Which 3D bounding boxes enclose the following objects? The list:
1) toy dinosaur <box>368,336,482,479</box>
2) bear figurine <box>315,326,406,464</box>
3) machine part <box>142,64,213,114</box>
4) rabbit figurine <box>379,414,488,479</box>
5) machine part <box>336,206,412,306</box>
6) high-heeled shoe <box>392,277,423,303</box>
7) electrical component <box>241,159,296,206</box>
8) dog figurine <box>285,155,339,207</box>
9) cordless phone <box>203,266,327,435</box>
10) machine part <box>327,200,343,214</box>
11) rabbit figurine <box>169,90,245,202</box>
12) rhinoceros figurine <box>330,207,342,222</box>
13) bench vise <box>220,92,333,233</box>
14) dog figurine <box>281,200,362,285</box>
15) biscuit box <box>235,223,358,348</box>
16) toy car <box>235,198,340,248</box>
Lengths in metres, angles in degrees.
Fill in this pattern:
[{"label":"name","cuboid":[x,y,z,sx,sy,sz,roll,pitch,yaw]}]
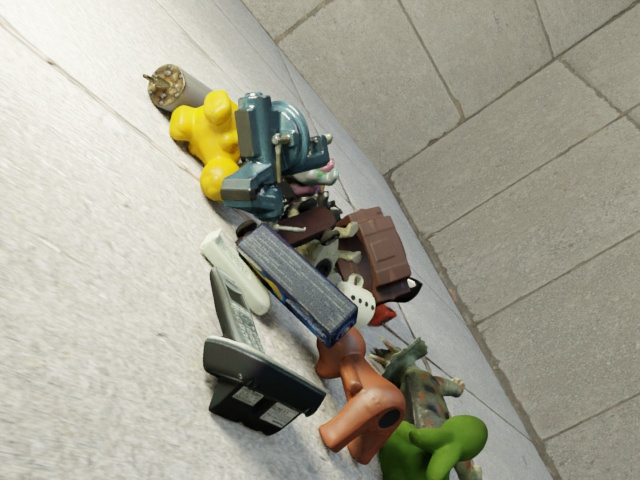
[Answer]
[{"label":"toy dinosaur","cuboid":[0.198,0.342,1.013,0.192,0.131,0.405,34,28,-28]},{"label":"bear figurine","cuboid":[0.036,0.211,0.809,0.120,0.132,0.196,43,1,-45]},{"label":"machine part","cuboid":[-0.229,-0.250,0.976,0.079,0.079,0.243,61,15,17]},{"label":"rabbit figurine","cuboid":[0.180,0.326,0.853,0.121,0.170,0.159,62,15,25]},{"label":"machine part","cuboid":[0.108,0.041,1.159,0.201,0.087,0.201,138,-65,-67]},{"label":"high-heeled shoe","cuboid":[0.172,0.072,1.443,0.086,0.145,0.249,40,23,-50]},{"label":"electrical component","cuboid":[-0.113,-0.122,1.119,0.134,0.058,0.115,55,12,-5]},{"label":"dog figurine","cuboid":[-0.078,-0.154,1.234,0.219,0.191,0.108,16,29,-11]},{"label":"cordless phone","cuboid":[-0.079,0.122,0.641,0.146,0.089,0.184,42,16,-43]},{"label":"machine part","cuboid":[-0.009,-0.096,1.388,0.138,0.084,0.039,34,56,-29]},{"label":"rabbit figurine","cuboid":[-0.171,-0.135,0.905,0.162,0.122,0.173,50,26,-60]},{"label":"rhinoceros figurine","cuboid":[0.063,-0.019,1.380,0.112,0.073,0.190,34,-8,30]},{"label":"bench vise","cuboid":[-0.053,-0.129,0.876,0.240,0.129,0.223,-22,99,-49]},{"label":"dog figurine","cuboid":[-0.035,0.005,1.077,0.191,0.172,0.121,25,-52,38]},{"label":"biscuit box","cuboid":[-0.035,0.066,0.795,0.203,0.063,0.059,42,-21,19]},{"label":"toy car","cuboid":[-0.055,-0.009,0.922,0.202,0.053,0.089,-24,72,-36]}]
